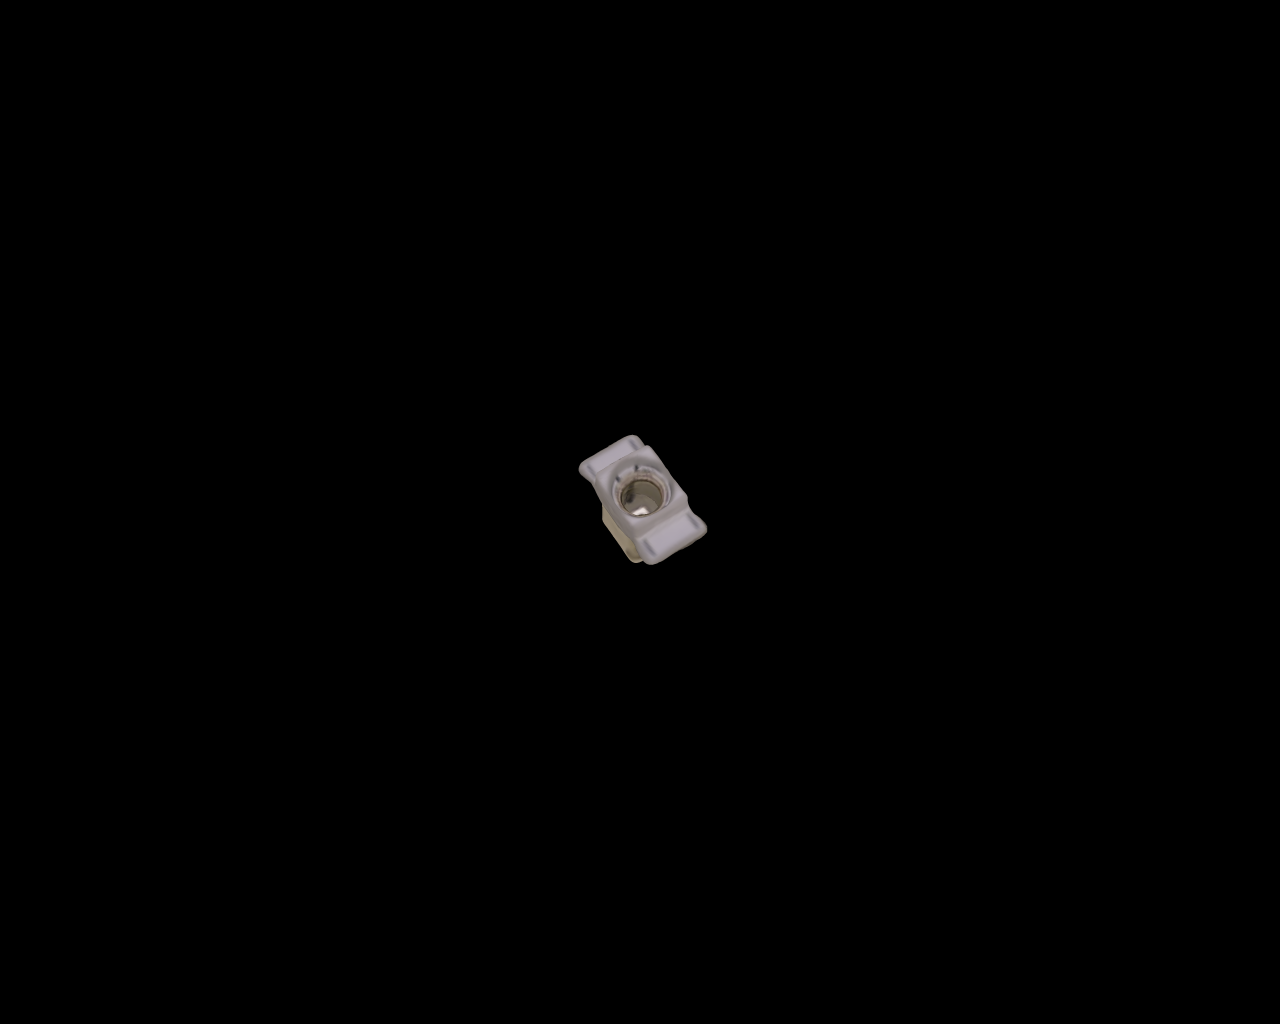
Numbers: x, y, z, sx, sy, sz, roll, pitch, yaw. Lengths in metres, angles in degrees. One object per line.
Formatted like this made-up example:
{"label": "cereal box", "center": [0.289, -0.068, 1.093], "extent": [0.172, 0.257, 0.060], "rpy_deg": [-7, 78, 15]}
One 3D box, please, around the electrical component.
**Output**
{"label": "electrical component", "center": [0.001, -0.003, 0.650], "extent": [0.042, 0.081, 0.063], "rpy_deg": [-29, -24, -14]}
